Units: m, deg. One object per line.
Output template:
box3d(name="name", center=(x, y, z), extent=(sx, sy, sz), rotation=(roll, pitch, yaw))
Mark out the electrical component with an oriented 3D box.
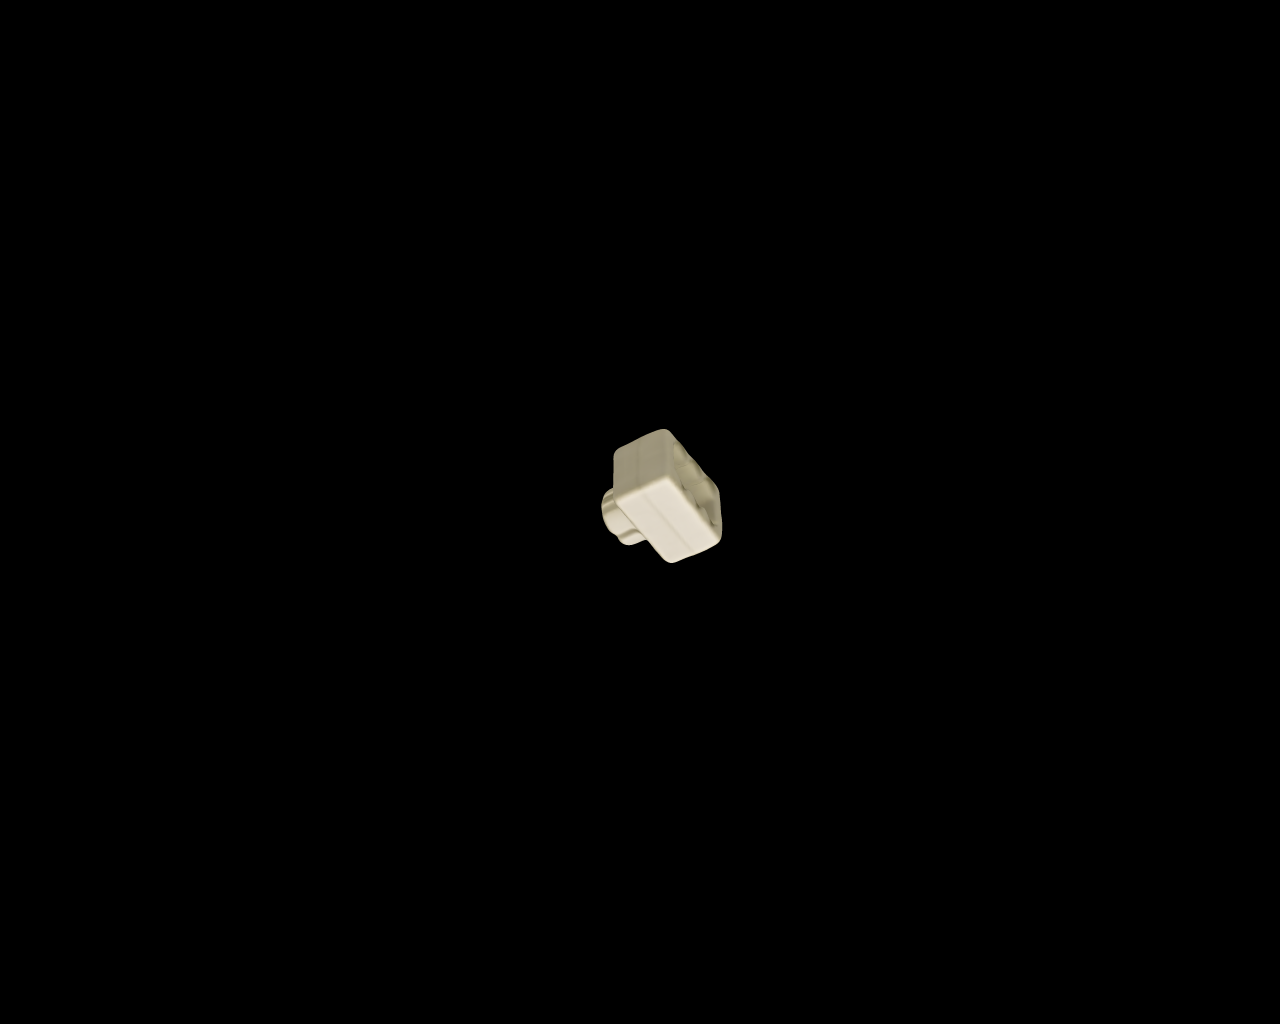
box3d(name="electrical component", center=(0.001, -0.003, 0.650), extent=(0.076, 0.047, 0.065), rotation=(-24, -50, 22))
